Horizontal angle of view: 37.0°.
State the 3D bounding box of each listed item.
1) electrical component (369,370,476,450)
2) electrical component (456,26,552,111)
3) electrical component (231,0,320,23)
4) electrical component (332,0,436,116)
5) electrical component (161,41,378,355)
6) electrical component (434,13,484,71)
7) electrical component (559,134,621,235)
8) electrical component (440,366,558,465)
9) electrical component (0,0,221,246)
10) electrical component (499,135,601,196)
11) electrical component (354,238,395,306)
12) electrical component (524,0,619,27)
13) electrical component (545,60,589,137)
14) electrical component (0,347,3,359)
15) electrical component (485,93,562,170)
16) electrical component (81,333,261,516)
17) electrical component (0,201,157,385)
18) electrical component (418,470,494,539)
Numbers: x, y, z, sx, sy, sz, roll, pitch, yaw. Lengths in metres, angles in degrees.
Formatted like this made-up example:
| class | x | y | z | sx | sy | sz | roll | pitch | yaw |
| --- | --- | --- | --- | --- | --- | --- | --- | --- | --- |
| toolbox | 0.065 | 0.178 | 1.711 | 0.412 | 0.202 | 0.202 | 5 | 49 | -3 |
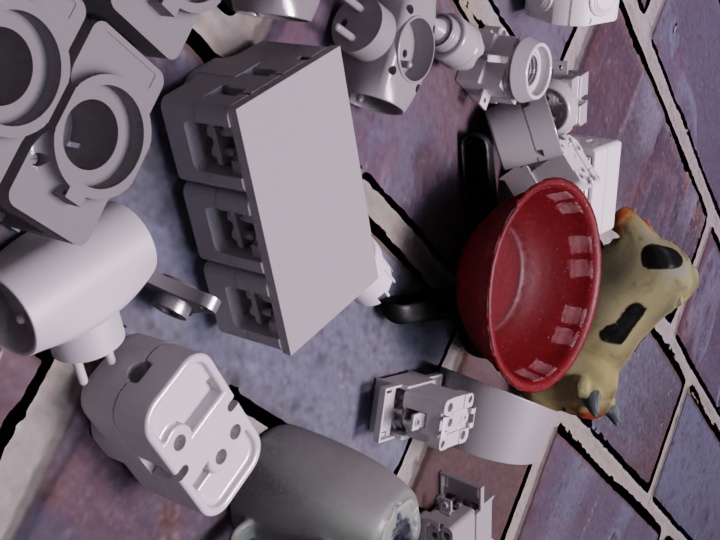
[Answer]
| class | x | y | z | sx | sy | sz | roll | pitch | yaw |
| --- | --- | --- | --- | --- | --- | --- | --- | --- | --- |
| electrical component | 0.047 | 0.105 | 0.797 | 0.081 | 0.064 | 0.042 | -7 | 108 | -55 |
| electrical component | 0.110 | -0.151 | 0.807 | 0.048 | 0.055 | 0.066 | 34 | 73 | -54 |
| electrical component | -0.053 | -0.176 | 0.571 | 0.079 | 0.044 | 0.077 | -6 | 106 | -55 |
| electrical component | 0.009 | -0.146 | 0.672 | 0.079 | 0.044 | 0.077 | 22 | 83 | -56 |
| electrical component | -0.049 | -0.043 | 0.608 | 0.089 | 0.062 | 0.150 | -41 | 132 | -41 |
| electrical component | 0.060 | -0.163 | 0.749 | 0.061 | 0.035 | 0.035 | 18 | 86 | -53 |
| electrical component | 0.184 | -0.066 | 0.938 | 0.061 | 0.062 | 0.096 | -22 | 119 | -51 |
| electrical component | 0.106 | 0.113 | 0.857 | 0.099 | 0.099 | 0.064 | 1 | 106 | -56 |
| electrical component | -0.128 | -0.117 | 0.469 | 0.105 | 0.060 | 0.186 | 41 | 67 | -53 |
| electrical component | 0.158 | -0.074 | 0.885 | 0.042 | 0.064 | 0.081 | -13 | 71 | -54 |
| electrical component | 0.000 | 0.000 | 0.715 | 0.040 | 0.040 | 0.046 | -66 | 151 | -15 |
| electrical component | 0.168 | -0.226 | 0.846 | 0.080 | 0.080 | 0.051 | -32 | 132 | -46 |
| electrical component | 0.164 | -0.140 | 0.899 | 0.055 | 0.048 | 0.066 | -36 | 130 | -54 |
| electrical component | -0.185 | 0.049 | 0.451 | 0.055 | 0.055 | 0.047 | 16 | 92 | -56 |
| electrical component | 0.127 | -0.108 | 0.837 | 0.055 | 0.047 | 0.055 | -17 | 90 | -81 |
| electrical component | -0.103 | 0.081 | 0.575 | 0.053 | 0.059 | 0.095 | -55 | 141 | -30 |
| electrical component | -0.136 | 0.018 | 0.519 | 0.077 | 0.043 | 0.079 | -39 | 132 | -42 |
| electrical component | 0.078 | 0.215 | 0.900 | 0.064 | 0.042 | 0.081 | -26 | 121 | -45 |
